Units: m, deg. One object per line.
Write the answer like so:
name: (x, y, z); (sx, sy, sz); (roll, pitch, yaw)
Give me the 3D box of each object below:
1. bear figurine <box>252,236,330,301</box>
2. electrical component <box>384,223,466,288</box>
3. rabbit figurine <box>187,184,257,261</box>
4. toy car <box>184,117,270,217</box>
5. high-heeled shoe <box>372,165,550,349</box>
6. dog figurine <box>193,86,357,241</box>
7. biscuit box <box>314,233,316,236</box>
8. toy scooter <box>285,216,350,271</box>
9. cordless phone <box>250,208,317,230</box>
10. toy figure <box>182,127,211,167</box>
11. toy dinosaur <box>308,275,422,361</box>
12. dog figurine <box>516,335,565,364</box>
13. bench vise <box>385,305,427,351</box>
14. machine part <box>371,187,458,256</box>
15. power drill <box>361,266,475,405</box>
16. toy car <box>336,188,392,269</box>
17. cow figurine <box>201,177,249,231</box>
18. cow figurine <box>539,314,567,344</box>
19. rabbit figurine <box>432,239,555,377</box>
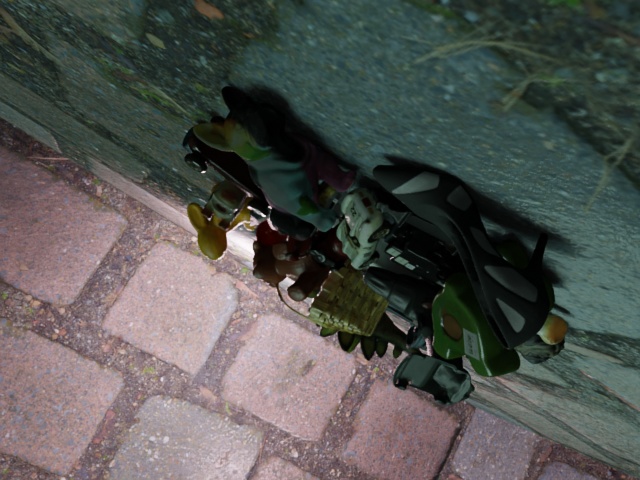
bear figurine: (-0.079, 0.049, 1.039); (0.196, 0.132, 0.120); (-9, 102, 39)
electrical component: (0.165, 0.019, 0.825); (0.134, 0.058, 0.115); (30, 166, -2)
rabbit figurine: (-0.238, -0.041, 1.271); (0.162, 0.173, 0.122); (27, 173, -8)
toy car: (-0.134, -0.118, 0.896); (0.202, 0.089, 0.053); (37, 166, -36)
high-heeled shoe: (0.150, 0.015, 0.624); (0.249, 0.145, 0.086); (25, 167, 13)
dog figurine: (-0.068, -0.105, 0.740); (0.219, 0.108, 0.191); (37, 159, -15)
biscuit box: (-0.035, 0.014, 1.283); (0.062, 0.059, 0.203); (38, 165, -33)
toy scooter: (-0.002, -0.003, 0.932); (0.075, 0.135, 0.183); (-10, 141, 46)
cordless phone: (-0.038, -0.050, 1.028); (0.184, 0.088, 0.146); (19, 168, -4)
toy figure: (-0.169, -0.142, 0.955); (0.154, 0.064, 0.058); (32, 131, -33)
toy dinosaur: (0.107, 0.188, 1.344); (0.471, 0.198, 0.105); (31, 172, 2)
dog figurine: (0.299, 0.142, 0.927); (0.172, 0.121, 0.191); (15, 169, -26)
bench vise: (0.231, 0.183, 1.222); (0.241, 0.129, 0.223); (26, 163, -1)
machine part: (0.131, -0.027, 0.715); (0.139, 0.039, 0.084); (28, -167, -11)
power drill: (0.159, 0.141, 0.827); (0.232, 0.086, 0.207); (22, -152, 0)
toy car: (0.062, -0.013, 0.827); (0.201, 0.056, 0.073); (98, 148, -67)
cow figurine: (-0.186, -0.090, 1.117); (0.085, 0.127, 0.195); (33, -178, -10)
cow figurine: (0.298, 0.105, 0.841); (0.167, 0.068, 0.098); (35, 173, -9)
rabbit figurine: (0.235, 0.076, 0.718); (0.121, 0.170, 0.159); (0, 107, 63)
